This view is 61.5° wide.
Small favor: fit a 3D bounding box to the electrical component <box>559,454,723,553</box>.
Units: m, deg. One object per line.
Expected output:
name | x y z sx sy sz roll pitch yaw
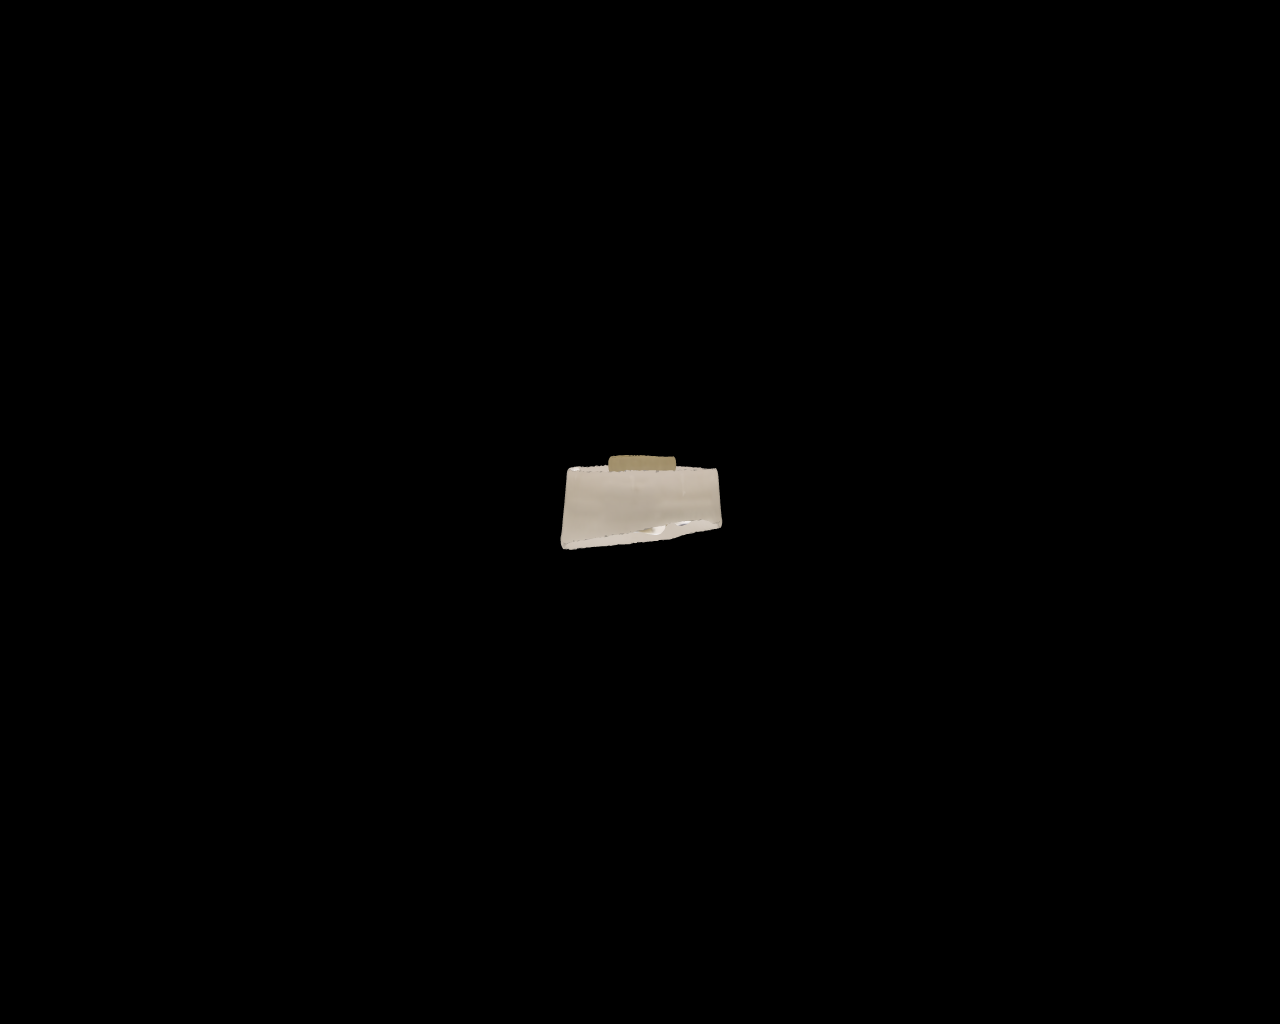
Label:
electrical component | 0.001 -0.003 0.650 0.099 0.064 0.099 0 5 0
